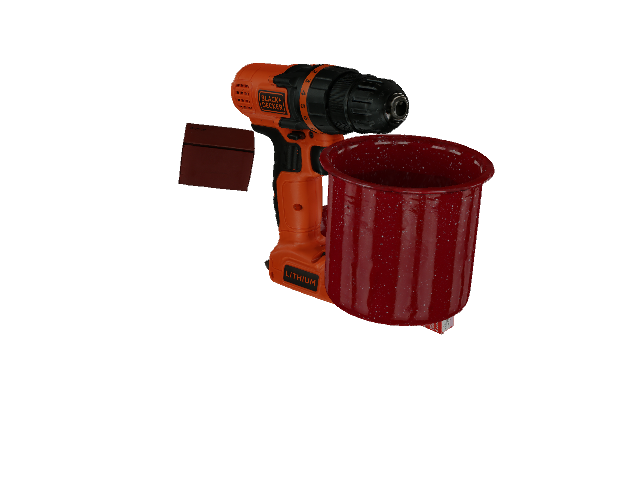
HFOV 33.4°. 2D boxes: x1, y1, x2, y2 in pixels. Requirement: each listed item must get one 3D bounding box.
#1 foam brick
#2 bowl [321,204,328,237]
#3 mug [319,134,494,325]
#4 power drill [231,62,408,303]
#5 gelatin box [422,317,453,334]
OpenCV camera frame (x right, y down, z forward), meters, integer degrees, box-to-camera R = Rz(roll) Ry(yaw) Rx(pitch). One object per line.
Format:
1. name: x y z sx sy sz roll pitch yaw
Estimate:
1. foam brick: -0.113 -0.091 1.166 0.078 0.051 0.053 6 30 -6
2. bowl: 0.053 0.004 1.025 0.162 0.055 0.162 -7 17 2
3. mug: 0.047 -0.010 0.593 0.093 0.081 0.117 9 24 14
4. power drill: 0.006 -0.047 0.845 0.057 0.188 0.185 -19 23 -35
5. gelatin box: 0.132 0.065 1.348 0.073 0.089 0.030 22 36 39
